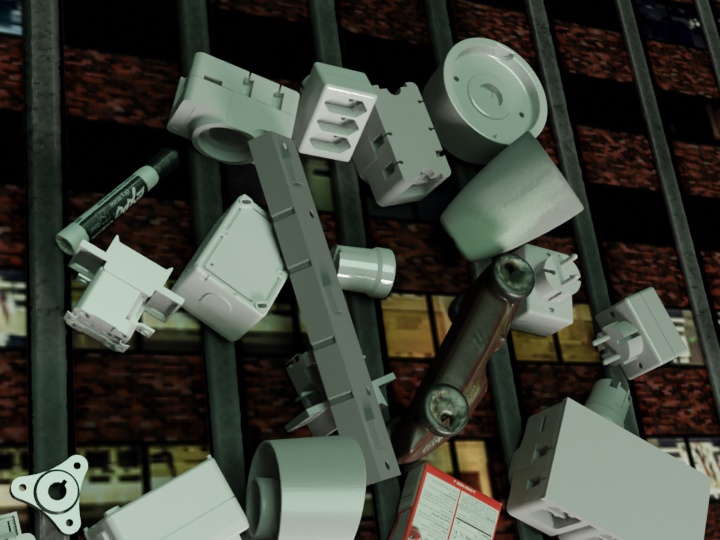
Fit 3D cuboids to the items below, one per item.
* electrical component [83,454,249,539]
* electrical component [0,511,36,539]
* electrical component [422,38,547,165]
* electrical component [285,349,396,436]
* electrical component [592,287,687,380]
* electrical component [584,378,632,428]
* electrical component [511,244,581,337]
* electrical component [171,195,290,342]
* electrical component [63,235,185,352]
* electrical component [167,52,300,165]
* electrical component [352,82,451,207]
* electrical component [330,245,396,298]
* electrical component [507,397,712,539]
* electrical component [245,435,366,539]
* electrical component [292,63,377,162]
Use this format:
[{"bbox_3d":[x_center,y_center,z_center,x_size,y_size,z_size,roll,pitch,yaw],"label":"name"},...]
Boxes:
[{"bbox_3d":[-0.128,0.172,0.690,0.096,0.062,0.061,-26,82,-35],"label":"electrical component"},{"bbox_3d":[-0.213,0.185,0.636,0.042,0.064,0.081,-9,72,-33],"label":"electrical component"},{"bbox_3d":[0.107,-0.146,0.968,0.108,0.060,0.108,12,62,-24],"label":"electrical component"},{"bbox_3d":[-0.020,0.087,0.802,0.081,0.042,0.063,-19,75,-35],"label":"electrical component"},{"bbox_3d":[0.236,0.062,0.952,0.077,0.047,0.065,-19,77,-33],"label":"electrical component"},{"bbox_3d":[0.208,0.120,0.914,0.040,0.040,0.046,41,49,-6],"label":"electrical component"},{"bbox_3d":[0.161,0.011,0.915,0.047,0.077,0.065,14,62,-23],"label":"electrical component"},{"bbox_3d":[-0.089,-0.004,0.797,0.062,0.061,0.096,37,49,-11],"label":"electrical component"},{"bbox_3d":[-0.170,0.019,0.750,0.081,0.042,0.063,32,58,-12],"label":"electrical component"},{"bbox_3d":[-0.100,-0.121,0.848,0.089,0.050,0.055,20,59,-20],"label":"electrical component"},{"bbox_3d":[0.029,-0.104,0.908,0.050,0.056,0.089,-11,74,-33],"label":"electrical component"},{"bbox_3d":[0.000,0.000,0.855,0.046,0.040,0.040,8,64,-19],"label":"electrical component"},{"bbox_3d":[0.200,0.181,0.866,0.150,0.062,0.089,30,57,-14],"label":"electrical component"},{"bbox_3d":[-0.041,0.159,0.723,0.064,0.099,0.099,6,65,-20],"label":"electrical component"},{"bbox_3d":[-0.028,-0.140,0.893,0.047,0.065,0.076,8,35,-26],"label":"electrical component"}]
